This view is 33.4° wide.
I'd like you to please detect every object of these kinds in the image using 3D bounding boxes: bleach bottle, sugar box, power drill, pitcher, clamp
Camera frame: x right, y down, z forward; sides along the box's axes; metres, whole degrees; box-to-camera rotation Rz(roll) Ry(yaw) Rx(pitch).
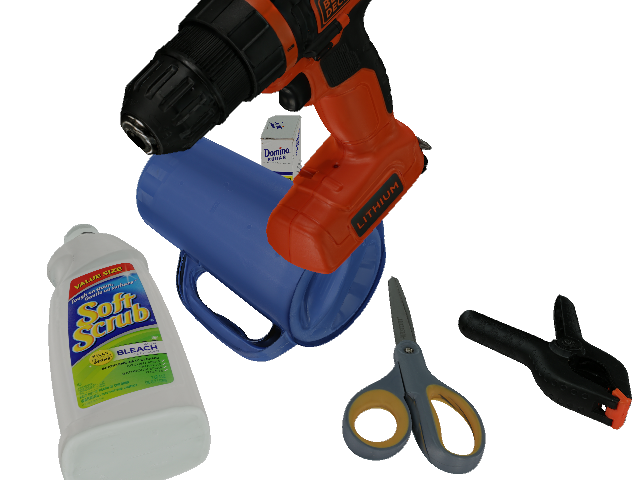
[{"bbox_3d":[-0.160,0.069,0.783,0.102,0.068,0.251,-13,38,-16],"label":"bleach bottle"},{"bbox_3d":[-0.046,-0.053,1.278,0.048,0.176,0.093,0,23,5],"label":"sugar box"},{"bbox_3d":[-0.011,-0.066,0.551,0.057,0.184,0.187,30,-25,30],"label":"power drill"},{"bbox_3d":[-0.072,-0.002,1.034,0.243,0.145,0.148,31,33,32],"label":"pitcher"},{"bbox_3d":[0.215,0.098,0.927,0.120,0.039,0.172,-18,39,-28],"label":"clamp"}]

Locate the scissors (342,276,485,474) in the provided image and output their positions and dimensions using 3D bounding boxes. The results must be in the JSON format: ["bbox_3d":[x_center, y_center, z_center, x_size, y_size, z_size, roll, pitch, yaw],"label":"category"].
[{"bbox_3d":[0.043,0.084,0.709,0.096,0.016,0.202,-5,32,-18],"label":"scissors"}]

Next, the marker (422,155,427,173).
[{"bbox_3d":[0.035,-0.047,0.829,0.020,0.020,0.121,0,-11,-45],"label":"marker"}]
